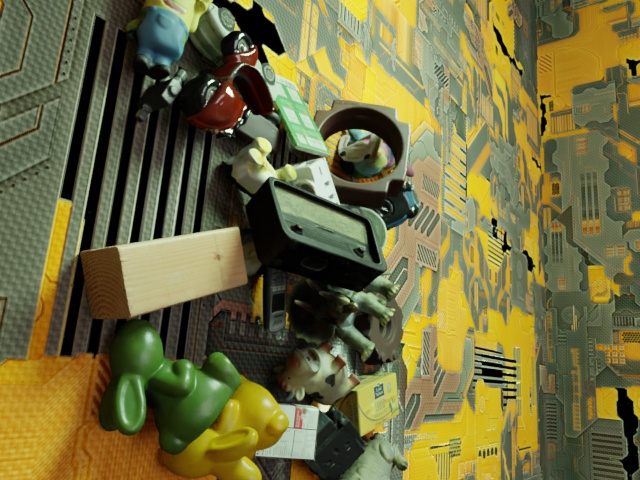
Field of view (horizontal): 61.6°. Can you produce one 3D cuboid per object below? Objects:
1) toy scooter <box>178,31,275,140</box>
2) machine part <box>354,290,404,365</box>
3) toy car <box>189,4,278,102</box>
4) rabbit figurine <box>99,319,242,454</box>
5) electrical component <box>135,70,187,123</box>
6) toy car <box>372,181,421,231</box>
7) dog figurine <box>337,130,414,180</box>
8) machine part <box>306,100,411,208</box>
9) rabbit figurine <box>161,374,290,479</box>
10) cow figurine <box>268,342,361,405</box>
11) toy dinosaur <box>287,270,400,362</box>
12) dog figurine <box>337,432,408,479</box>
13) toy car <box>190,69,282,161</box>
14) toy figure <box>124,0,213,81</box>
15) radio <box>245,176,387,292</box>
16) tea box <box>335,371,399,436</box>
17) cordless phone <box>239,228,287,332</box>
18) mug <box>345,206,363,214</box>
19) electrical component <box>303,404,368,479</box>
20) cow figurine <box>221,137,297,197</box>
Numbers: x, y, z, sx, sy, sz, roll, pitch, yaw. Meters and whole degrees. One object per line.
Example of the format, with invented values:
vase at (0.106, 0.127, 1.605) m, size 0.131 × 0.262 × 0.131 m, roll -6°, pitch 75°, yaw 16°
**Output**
toy scooter at (-0.131, -0.220, 0.833) m, size 0.135 × 0.075 × 0.184 m, roll 52°, pitch 54°, yaw -38°
machine part at (0.135, 0.197, 1.240) m, size 0.179 × 0.056 × 0.179 m, roll 14°, pitch 73°, yaw -53°
toy car at (-0.146, -0.305, 0.900) m, size 0.201 × 0.074 × 0.056 m, roll 46°, pitch 50°, yaw -41°
rabbit figurine at (-0.223, 0.191, 0.721) m, size 0.170 × 0.121 × 0.159 m, roll 49°, pitch 52°, yaw -13°
electrical component at (-0.231, -0.208, 0.777) m, size 0.021 × 0.063 × 0.094 m, roll 51°, pitch 48°, yaw -38°
toy car at (0.144, -0.079, 1.244) m, size 0.109 × 0.162 × 0.103 m, roll 65°, pitch -4°, yaw -14°
dog figurine at (0.142, -0.188, 1.264) m, size 0.219 × 0.109 × 0.191 m, roll 43°, pitch 52°, yaw -46°
machine part at (0.076, -0.172, 1.087) m, size 0.087 × 0.202 × 0.201 m, roll 91°, pitch 8°, yaw -69°
rabbit figurine at (-0.139, 0.296, 0.785) m, size 0.173 × 0.163 × 0.121 m, roll -14°, pitch 110°, yaw -37°
cow figurine at (-0.011, 0.251, 0.993) m, size 0.127 × 0.086 × 0.194 m, roll -43°, pitch 143°, yaw -8°
toy dinosaur at (0.048, 0.105, 1.062) m, size 0.131 × 0.192 × 0.405 m, roll -59°, pitch 179°, yaw 16°
dog figurine at (0.077, 0.471, 1.098) m, size 0.190 × 0.121 × 0.172 m, roll 25°, pitch 31°, yaw -32°
toy car at (-0.144, -0.204, 0.908) m, size 0.202 × 0.053 × 0.089 m, roll 25°, pitch 70°, yaw -46°
toy figure at (-0.229, -0.322, 0.785) m, size 0.082 × 0.089 × 0.180 m, roll 31°, pitch 69°, yaw -54°
radio at (-0.002, -0.003, 0.871) m, size 0.229 × 0.073 × 0.131 m, roll 19°, pitch 39°, yaw -35°
tea box at (0.101, 0.349, 1.161) m, size 0.169 × 0.068 × 0.098 m, roll -4°, pitch 89°, yaw -54°
cordless phone at (-0.108, 0.069, 0.898) m, size 0.146 × 0.089 × 0.184 m, roll -6°, pitch 95°, yaw -55°
mug at (0.046, -0.015, 1.092) m, size 0.081 × 0.107 × 0.109 m, roll -27°, pitch 117°, yaw -83°
electrical component at (0.016, 0.382, 1.009) m, size 0.115 × 0.058 × 0.134 m, roll -44°, pitch 126°, yaw -15°
cow figurine at (-0.088, -0.089, 0.920) m, size 0.167 × 0.098 × 0.068 m, roll 46°, pitch 37°, yaw -29°
